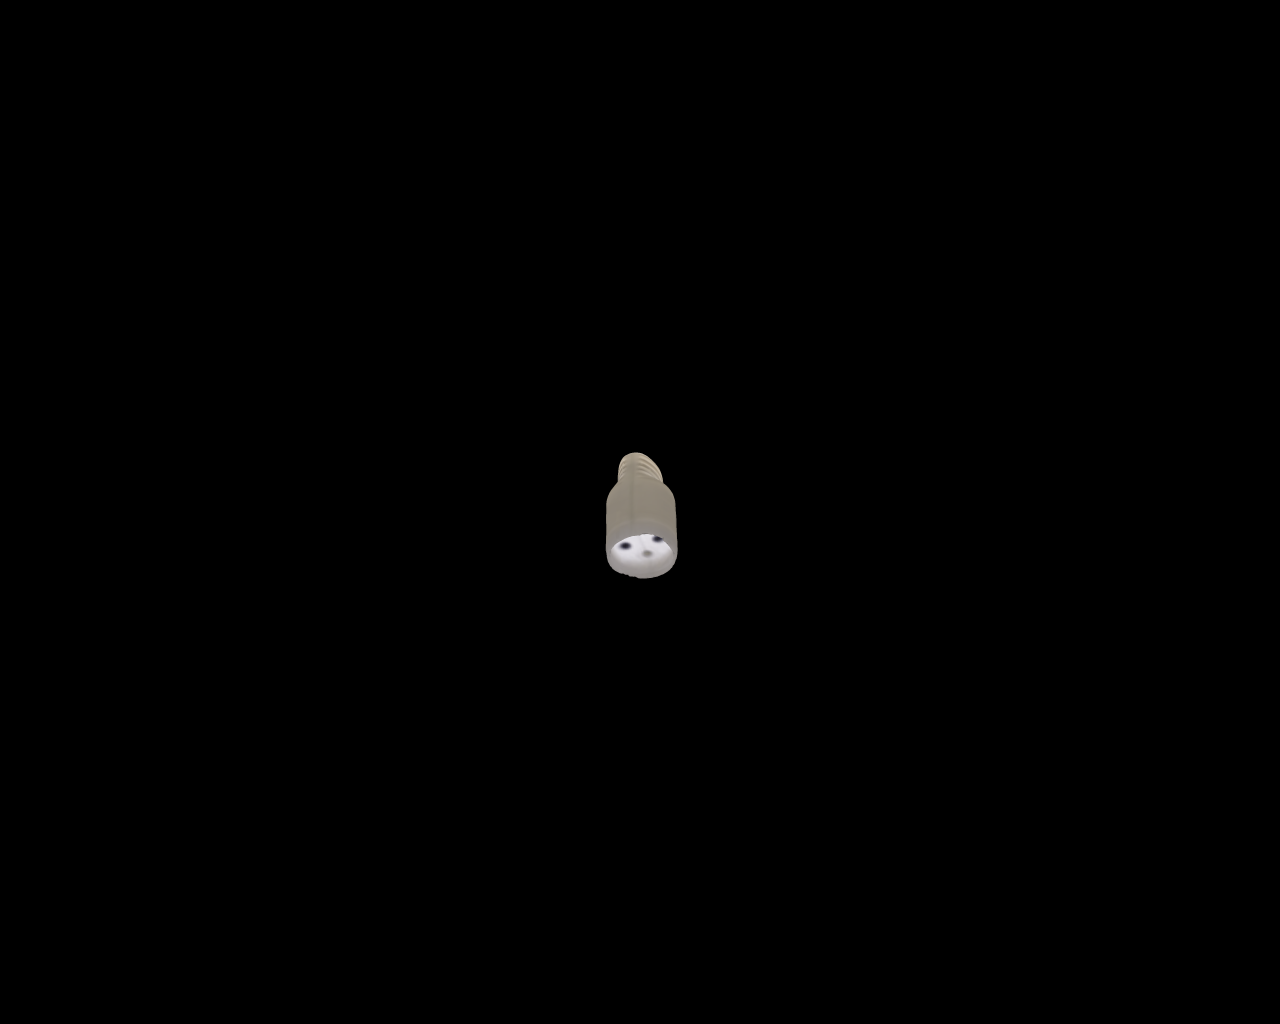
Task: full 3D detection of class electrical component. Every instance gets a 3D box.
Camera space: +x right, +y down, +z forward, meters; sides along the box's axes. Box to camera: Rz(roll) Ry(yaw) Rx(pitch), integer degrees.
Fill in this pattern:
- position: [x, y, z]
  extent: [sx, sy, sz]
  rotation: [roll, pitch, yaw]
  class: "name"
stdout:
- position: [0.001, -0.003, 0.650]
  extent: [0.043, 0.081, 0.043]
  rotation: [0, -42, 0]
  class: "electrical component"
